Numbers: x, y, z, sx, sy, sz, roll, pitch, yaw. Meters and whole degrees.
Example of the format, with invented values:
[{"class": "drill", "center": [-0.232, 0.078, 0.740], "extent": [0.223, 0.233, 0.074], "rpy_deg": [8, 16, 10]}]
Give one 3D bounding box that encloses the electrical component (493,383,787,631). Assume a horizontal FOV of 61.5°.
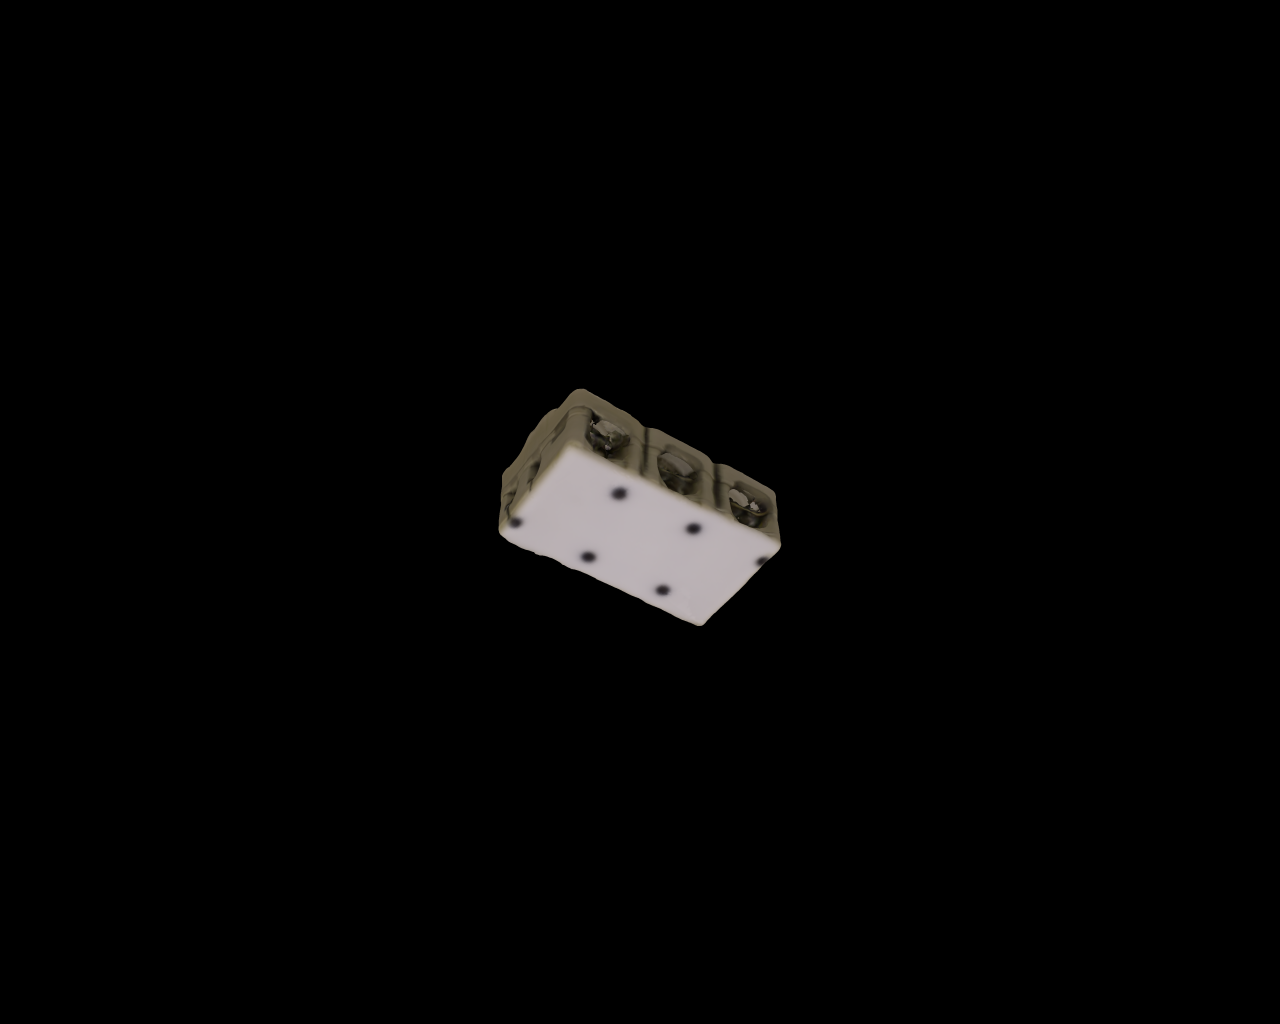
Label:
[{"class": "electrical component", "center": [0.001, -0.003, 0.650], "extent": [0.150, 0.062, 0.089], "rpy_deg": [27, -53, -22]}]
